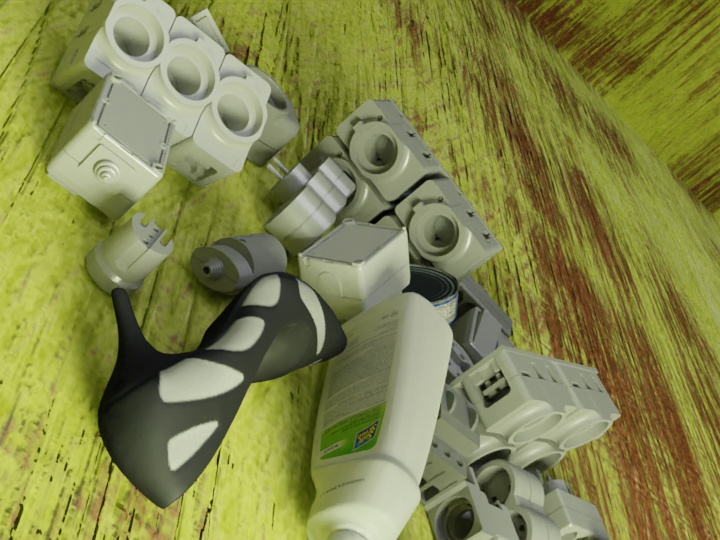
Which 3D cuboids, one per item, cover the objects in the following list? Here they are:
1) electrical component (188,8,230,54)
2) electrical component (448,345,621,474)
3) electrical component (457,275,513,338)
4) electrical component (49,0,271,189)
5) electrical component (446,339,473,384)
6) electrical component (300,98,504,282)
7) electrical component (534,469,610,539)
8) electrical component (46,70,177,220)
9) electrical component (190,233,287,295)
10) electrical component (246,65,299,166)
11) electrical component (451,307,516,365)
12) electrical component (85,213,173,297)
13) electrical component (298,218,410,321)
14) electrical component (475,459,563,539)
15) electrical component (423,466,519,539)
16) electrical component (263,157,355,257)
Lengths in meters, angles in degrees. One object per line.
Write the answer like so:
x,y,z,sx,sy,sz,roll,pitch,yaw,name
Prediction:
-0.159,-0.187,0.921,0.064,0.081,0.042,36,-23,59,electrical component
0.144,0.131,0.951,0.186,0.105,0.060,16,41,-52,electrical component
0.114,0.037,1.111,0.083,0.047,0.075,47,23,-9,electrical component
-0.150,-0.145,0.843,0.150,0.062,0.089,35,58,-32,electrical component
0.067,0.091,0.947,0.055,0.047,0.055,40,25,-23,electrical component
0.035,-0.061,1.041,0.186,0.105,0.060,54,24,8,electrical component
0.175,0.213,0.960,0.066,0.047,0.076,30,31,-40,electrical component
-0.175,-0.082,0.750,0.062,0.061,0.096,39,26,-25,electrical component
-0.093,-0.004,0.804,0.043,0.043,0.081,55,24,10,electrical component
-0.104,-0.145,0.974,0.095,0.059,0.053,29,31,-41,electrical component
0.111,0.081,1.024,0.061,0.061,0.096,46,24,-10,electrical component
-0.151,-0.010,0.707,0.040,0.046,0.040,40,26,-23,electrical component
0.000,0.000,0.900,0.096,0.062,0.061,-40,132,-50,electrical component
0.142,0.225,0.876,0.074,0.052,0.138,31,30,-38,electrical component
0.089,0.200,0.832,0.064,0.042,0.081,31,30,-40,electrical component
-0.055,-0.071,0.960,0.073,0.052,0.138,47,24,-9,electrical component
